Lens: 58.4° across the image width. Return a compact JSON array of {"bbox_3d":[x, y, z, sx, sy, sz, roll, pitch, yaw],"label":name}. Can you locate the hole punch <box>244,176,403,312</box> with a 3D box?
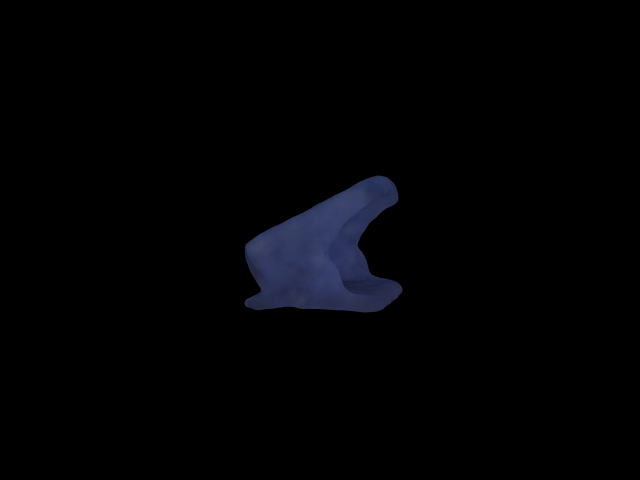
[{"bbox_3d":[0.004,0.001,0.400,0.101,0.091,0.109,1,4,16],"label":"hole punch"}]
